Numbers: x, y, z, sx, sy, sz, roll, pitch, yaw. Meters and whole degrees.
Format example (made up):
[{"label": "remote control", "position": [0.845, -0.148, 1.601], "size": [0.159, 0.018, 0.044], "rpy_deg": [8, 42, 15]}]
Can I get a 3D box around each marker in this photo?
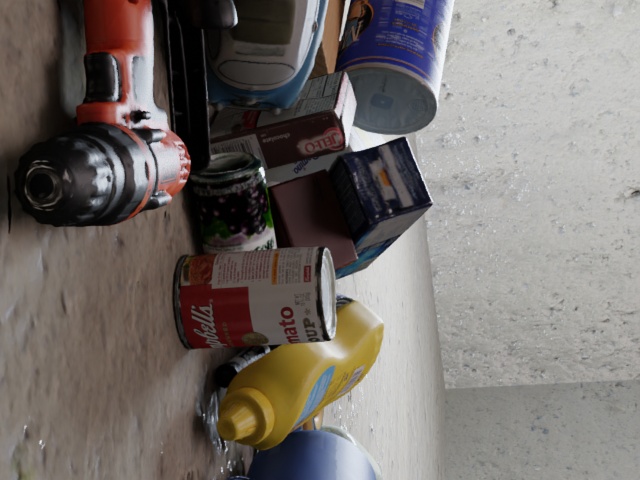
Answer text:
[{"label": "marker", "position": [-0.062, 0.100, 0.859], "size": [0.121, 0.020, 0.020], "rpy_deg": [-20, 106, -80]}]

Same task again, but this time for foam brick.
[{"label": "foam brick", "position": [-0.014, -0.009, 0.830], "size": [0.051, 0.052, 0.078], "rpy_deg": [-13, -83, 64]}]

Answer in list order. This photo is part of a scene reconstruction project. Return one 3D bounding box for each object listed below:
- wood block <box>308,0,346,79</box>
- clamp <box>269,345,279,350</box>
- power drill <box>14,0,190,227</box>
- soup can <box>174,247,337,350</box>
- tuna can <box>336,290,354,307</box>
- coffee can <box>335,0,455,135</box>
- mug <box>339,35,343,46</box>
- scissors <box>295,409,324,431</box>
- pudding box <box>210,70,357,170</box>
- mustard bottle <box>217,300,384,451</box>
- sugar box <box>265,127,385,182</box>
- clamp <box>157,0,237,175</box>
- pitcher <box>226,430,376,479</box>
[{"label": "wood block", "position": [-0.031, -0.219, 0.975], "size": [0.206, 0.090, 0.091], "rpy_deg": [-81, 163, -53]}, {"label": "clamp", "position": [-0.033, 0.137, 0.960], "size": [0.120, 0.039, 0.171], "rpy_deg": [-8, 95, -84]}, {"label": "power drill", "position": [-0.113, -0.101, 0.539], "size": [0.184, 0.057, 0.188], "rpy_deg": [-52, 140, -82]}, {"label": "soup can", "position": [-0.043, 0.040, 0.746], "size": [0.068, 0.102, 0.068], "rpy_deg": [-4, 90, -81]}, {"label": "tuna can", "position": [-0.001, 0.088, 1.051], "size": [0.086, 0.034, 0.086], "rpy_deg": [-31, 136, -37]}, {"label": "coffee can", "position": [0.070, -0.186, 1.020], "size": [0.103, 0.103, 0.140], "rpy_deg": [70, 28, -57]}, {"label": "mug", "position": [-0.010, -0.149, 1.084], "size": [0.093, 0.081, 0.117], "rpy_deg": [74, 15, -50]}, {"label": "scissors", "position": [-0.006, 0.200, 0.979], "size": [0.202, 0.016, 0.096], "rpy_deg": [82, 17, -45]}, {"label": "pudding box", "position": [-0.031, -0.091, 0.844], "size": [0.090, 0.113, 0.039], "rpy_deg": [-75, 151, -61]}, {"label": "mustard bottle", "position": [-0.021, 0.112, 0.821], "size": [0.096, 0.058, 0.191], "rpy_deg": [-55, 165, 27]}, {"label": "sugar box", "position": [0.010, -0.077, 1.078], "size": [0.048, 0.093, 0.176], "rpy_deg": [60, 15, 6]}, {"label": "clamp", "position": [-0.089, -0.158, 0.684], "size": [0.165, 0.036, 0.210], "rpy_deg": [108, -27, -54]}, {"label": "pitcher", "position": [-0.020, 0.239, 0.769], "size": [0.242, 0.145, 0.149], "rpy_deg": [-82, 177, -65]}]
